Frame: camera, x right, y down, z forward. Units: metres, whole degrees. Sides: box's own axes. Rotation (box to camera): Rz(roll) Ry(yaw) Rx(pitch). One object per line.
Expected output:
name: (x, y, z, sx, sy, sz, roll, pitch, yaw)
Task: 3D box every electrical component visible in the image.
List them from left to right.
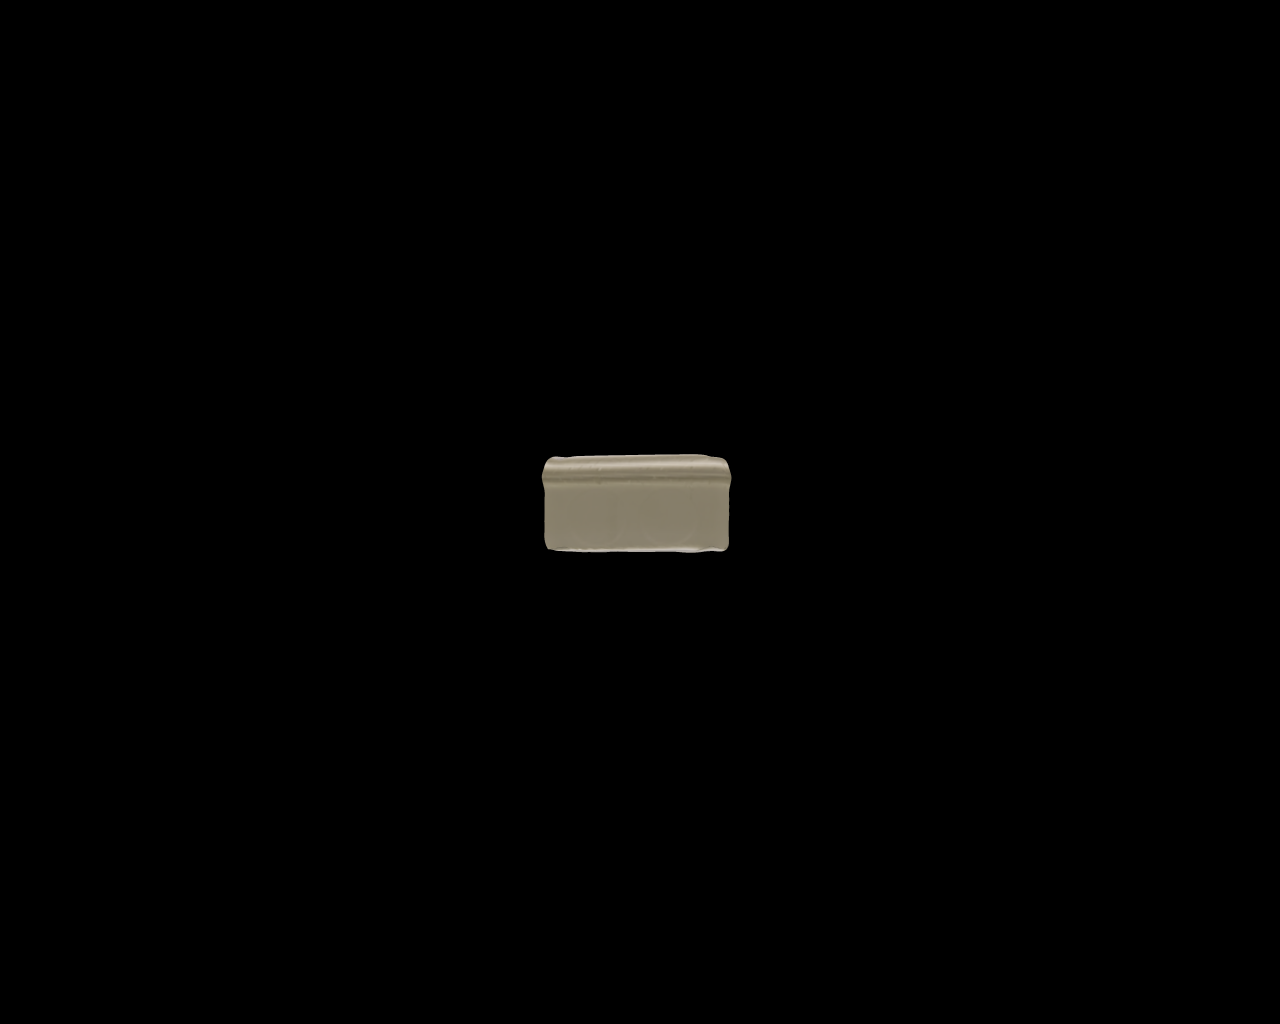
electrical component: (0.001, -0.003, 0.650, 0.109, 0.056, 0.108, 0, -2, 4)
